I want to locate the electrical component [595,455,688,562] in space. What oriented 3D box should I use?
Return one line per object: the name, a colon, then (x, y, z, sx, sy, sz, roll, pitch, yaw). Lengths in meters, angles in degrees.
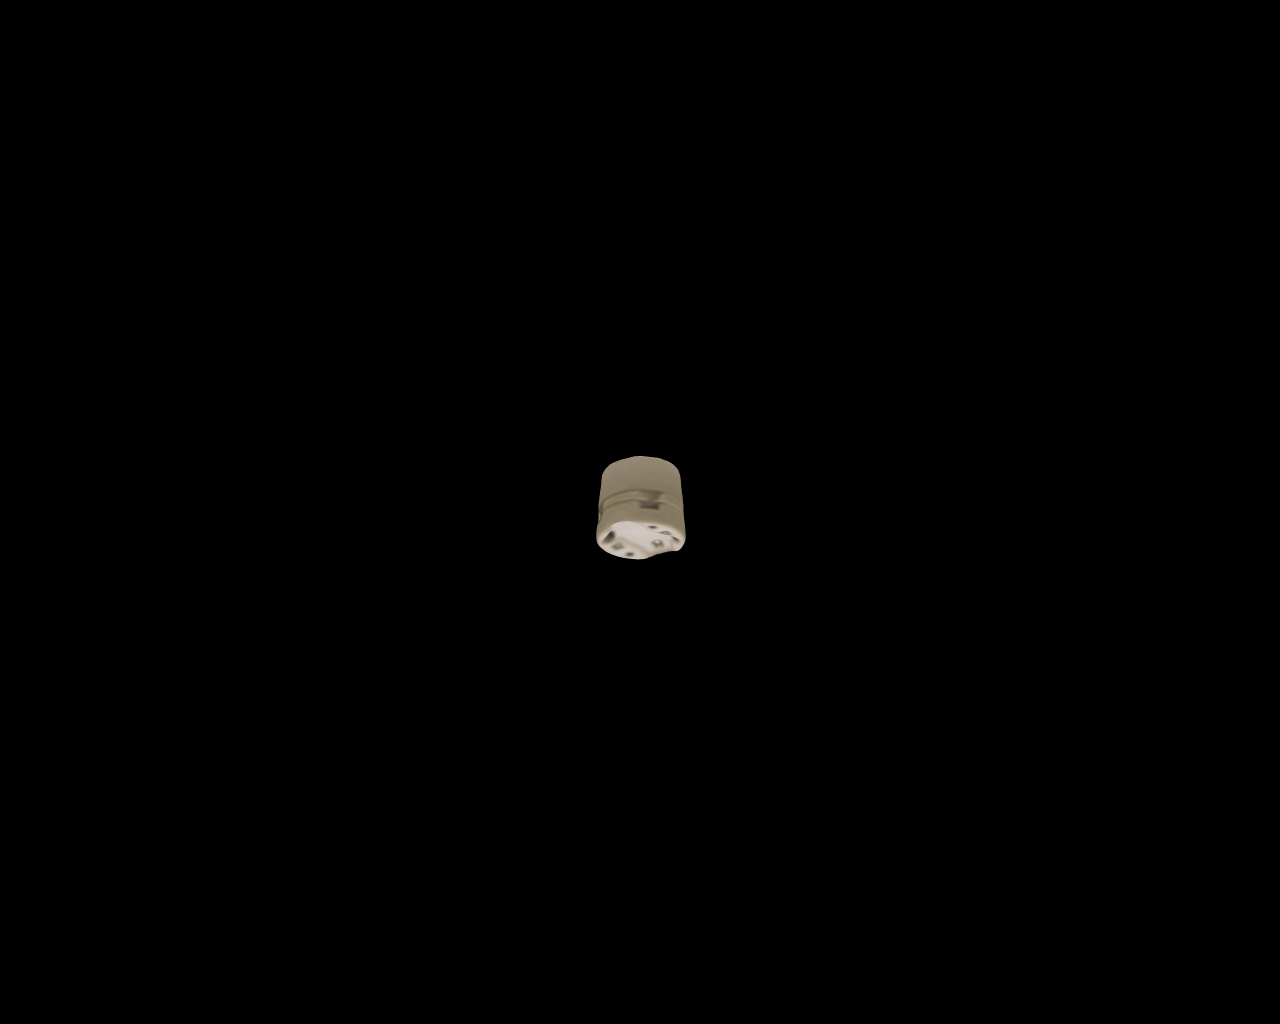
electrical component: (0.001, -0.003, 0.650, 0.055, 0.047, 0.055, 0, -28, 0)
